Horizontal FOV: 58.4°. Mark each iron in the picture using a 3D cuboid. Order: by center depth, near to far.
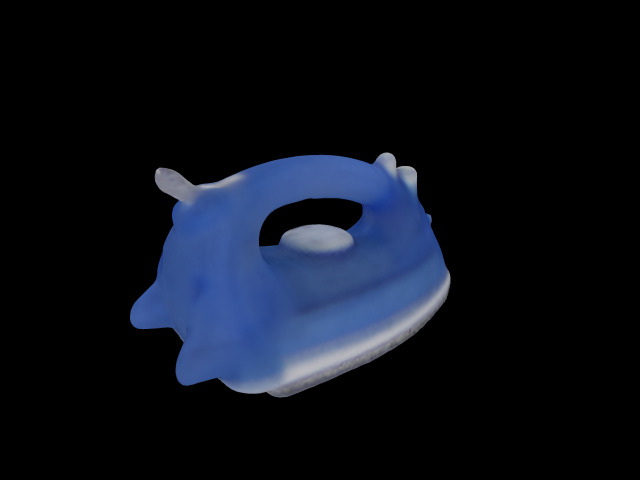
[{"bbox_3d":[0.004,0.001,0.400,0.259,0.141,0.118,-16,27,-33],"label":"iron"}]
